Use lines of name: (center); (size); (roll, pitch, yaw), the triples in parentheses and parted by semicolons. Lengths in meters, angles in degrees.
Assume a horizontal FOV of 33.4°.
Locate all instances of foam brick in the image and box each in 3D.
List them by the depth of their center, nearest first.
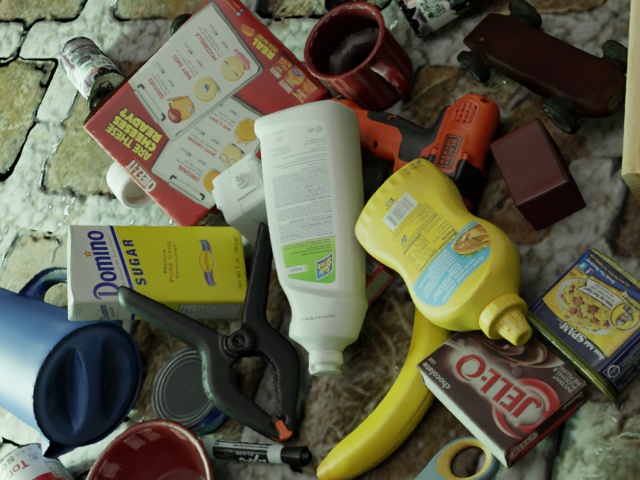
foam brick: (0.195, -0.058, 0.957); (0.051, 0.053, 0.078); (-29, 52, 17)

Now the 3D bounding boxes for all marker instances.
marker: (-0.060, 0.201, 1.008); (0.121, 0.020, 0.020); (-3, 65, 32)

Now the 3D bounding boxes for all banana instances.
banana: (0.068, 0.139, 0.948); (0.070, 0.037, 0.198); (19, 77, 48)

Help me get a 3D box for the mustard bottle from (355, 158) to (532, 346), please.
mustard bottle: (0.113, 0.020, 0.902); (0.096, 0.058, 0.192); (-48, 50, 10)

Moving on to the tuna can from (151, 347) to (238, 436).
tuna can: (-0.125, 0.152, 1.066); (0.086, 0.033, 0.086); (-15, 59, 26)

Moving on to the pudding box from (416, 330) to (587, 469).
pudding box: (0.150, 0.119, 0.884); (0.090, 0.039, 0.114); (-37, 51, -13)

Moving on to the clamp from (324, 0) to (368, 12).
clamp: (0.078, -0.283, 1.133); (0.171, 0.039, 0.120); (-21, 9, -10)

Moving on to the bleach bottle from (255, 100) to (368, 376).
bleach bottle: (-0.007, 0.001, 0.997); (0.103, 0.068, 0.251); (-12, 72, 31)

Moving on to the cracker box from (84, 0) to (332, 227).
cracker box: (-0.117, -0.137, 1.146); (0.214, 0.072, 0.164); (-45, 84, 5)

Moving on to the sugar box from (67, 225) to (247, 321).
sugar box: (-0.165, 0.032, 1.079); (0.048, 0.176, 0.093); (116, 150, -52)

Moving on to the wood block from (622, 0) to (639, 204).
wood block: (0.313, -0.131, 0.894); (0.090, 0.090, 0.206); (-5, 64, 32)

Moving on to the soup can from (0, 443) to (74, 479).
soup can: (-0.281, 0.263, 1.087); (0.068, 0.068, 0.102); (-51, 50, 0)

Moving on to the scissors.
scissors: (0.073, 0.207, 0.921); (0.202, 0.016, 0.096); (5, 67, 35)

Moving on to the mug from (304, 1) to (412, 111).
mug: (0.050, -0.180, 1.094); (0.117, 0.081, 0.093); (36, 88, 40)

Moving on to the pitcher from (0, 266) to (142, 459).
pitcher: (-0.310, 0.113, 1.149); (0.243, 0.145, 0.149); (16, 39, 40)

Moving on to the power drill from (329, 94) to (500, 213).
power drill: (0.070, -0.062, 1.039); (0.188, 0.057, 0.184); (14, 77, 35)

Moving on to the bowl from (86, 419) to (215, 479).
bowl: (-0.153, 0.256, 1.016); (0.162, 0.055, 0.162); (-15, 59, 26)

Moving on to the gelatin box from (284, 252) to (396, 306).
gelatin box: (0.019, 0.043, 1.033); (0.089, 0.030, 0.073); (-49, 49, 3)

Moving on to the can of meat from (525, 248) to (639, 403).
can of meat: (0.228, 0.066, 0.868); (0.084, 0.057, 0.102); (-46, 50, 2)

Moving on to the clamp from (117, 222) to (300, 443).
clamp: (-0.073, 0.092, 1.021); (0.164, 0.036, 0.210); (-32, 78, -15)
